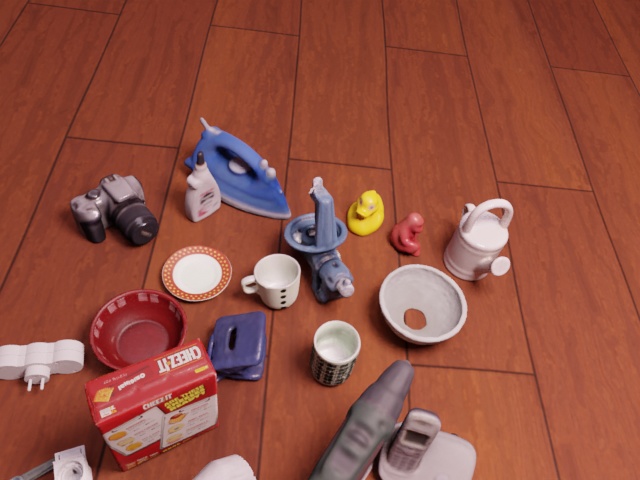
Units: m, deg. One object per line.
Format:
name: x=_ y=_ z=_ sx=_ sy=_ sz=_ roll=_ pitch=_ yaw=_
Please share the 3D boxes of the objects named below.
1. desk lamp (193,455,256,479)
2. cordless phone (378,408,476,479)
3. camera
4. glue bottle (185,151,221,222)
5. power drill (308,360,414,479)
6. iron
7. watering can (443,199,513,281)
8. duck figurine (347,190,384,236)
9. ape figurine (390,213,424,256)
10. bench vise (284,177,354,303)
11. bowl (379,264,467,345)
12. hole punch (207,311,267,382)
desk lamp: x=-0.178 y=0.385 z=0.750 sx=0.203 sy=0.213 sz=0.117 roll=-16 pitch=57 yaw=-20
cordless phone: x=0.173 y=0.319 z=0.871 sx=0.147 sy=0.185 sz=0.094 roll=13 pitch=52 yaw=1
camera: x=-0.392 y=-0.052 z=1.121 sx=0.143 sy=0.101 sz=0.136 roll=-33 pitch=64 yaw=-28
glue bottle: x=-0.236 y=-0.112 z=1.144 sx=0.037 sy=0.173 sz=0.078 roll=37 pitch=57 yaw=19
power drill: x=0.055 y=0.303 z=0.850 sx=0.075 sy=0.208 sz=0.230 roll=31 pitch=55 yaw=15
iron: x=-0.161 y=-0.153 z=1.207 sx=0.257 sy=0.141 sz=0.119 roll=31 pitch=55 yaw=15
watering can: x=0.324 y=-0.005 z=1.135 sx=0.101 sy=0.194 sz=0.172 roll=-24 pitch=60 yaw=-24
duck figurine: x=0.103 y=-0.071 z=1.219 sx=0.077 sy=0.086 sz=0.105 roll=27 pitch=54 yaw=12
ape figurine: x=0.189 y=-0.020 z=1.189 sx=0.076 sy=0.092 sz=0.078 roll=27 pitch=54 yaw=12
bench vise: x=0.019 y=-0.002 z=1.069 sx=0.122 sy=0.220 sz=0.207 roll=-35 pitch=65 yaw=-29
bowl: x=0.187 y=0.134 z=1.084 sx=0.167 sy=0.075 sz=0.167 roll=4 pitch=53 yaw=-5
hole punch: x=-0.142 y=0.182 z=0.987 sx=0.101 sy=0.091 sz=0.108 roll=5 pitch=52 yaw=-5
